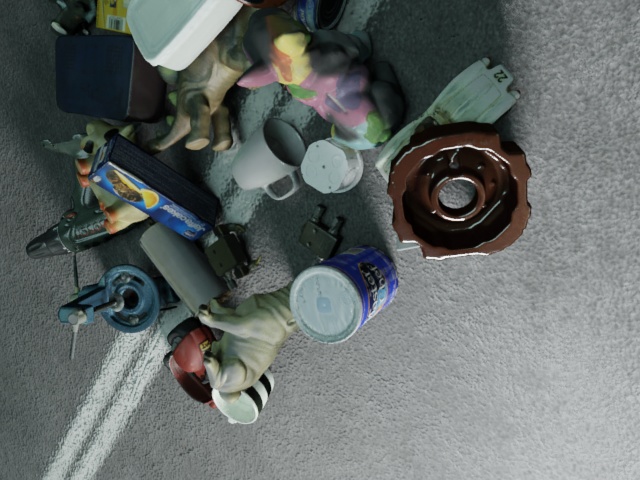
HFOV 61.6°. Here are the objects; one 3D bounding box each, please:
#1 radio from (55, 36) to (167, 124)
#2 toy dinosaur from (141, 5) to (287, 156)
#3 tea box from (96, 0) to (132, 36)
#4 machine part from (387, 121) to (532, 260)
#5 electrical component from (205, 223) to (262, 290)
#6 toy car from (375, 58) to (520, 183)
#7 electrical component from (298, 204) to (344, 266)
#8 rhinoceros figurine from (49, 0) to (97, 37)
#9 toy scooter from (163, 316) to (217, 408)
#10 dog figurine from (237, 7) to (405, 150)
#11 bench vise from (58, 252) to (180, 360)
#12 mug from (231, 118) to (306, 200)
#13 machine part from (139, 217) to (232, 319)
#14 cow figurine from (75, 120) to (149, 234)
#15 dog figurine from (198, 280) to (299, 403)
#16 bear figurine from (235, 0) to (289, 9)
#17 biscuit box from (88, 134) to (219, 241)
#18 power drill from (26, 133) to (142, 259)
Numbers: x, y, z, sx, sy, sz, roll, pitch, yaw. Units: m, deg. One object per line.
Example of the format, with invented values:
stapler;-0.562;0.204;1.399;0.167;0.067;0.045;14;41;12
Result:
radio;-0.352;-0.269;0.897;0.230;0.073;0.131;15;105;36
toy dinosaur;-0.123;-0.288;0.775;0.471;0.105;0.198;-40;77;19
tea box;-0.296;-0.415;0.859;0.098;0.068;0.169;20;108;22
machine part;0.166;-0.059;0.654;0.179;0.056;0.179;3;120;5
electrical component;-0.144;0.022;0.883;0.078;0.045;0.102;-39;80;42
toy car;0.157;-0.139;0.681;0.201;0.056;0.073;-42;79;28
electrical component;-0.002;-0.002;0.814;0.063;0.021;0.094;33;115;19
rhinoceros figurine;-0.406;-0.431;0.918;0.112;0.073;0.190;46;116;1
toy scooter;-0.209;0.220;0.928;0.135;0.075;0.183;48;140;14
dog figurine;0.000;-0.194;0.662;0.108;0.219;0.191;-34;83;32
bench vise;-0.365;0.102;0.918;0.224;0.240;0.128;4;99;11
mug;-0.077;-0.110;0.806;0.107;0.081;0.109;-29;93;41
machine part;-0.229;0.047;0.915;0.243;0.079;0.079;49;118;11
cow figurine;-0.335;-0.119;0.896;0.195;0.127;0.085;58;147;12
dog figurine;-0.072;0.150;0.812;0.191;0.121;0.172;-6;102;2
bear figurine;-0.055;-0.381;0.631;0.132;0.120;0.195;177;107;-68
biscuit box;-0.253;-0.076;0.840;0.059;0.202;0.063;-27;45;31
power drill;-0.446;-0.082;0.974;0.232;0.086;0.207;-10;85;9
